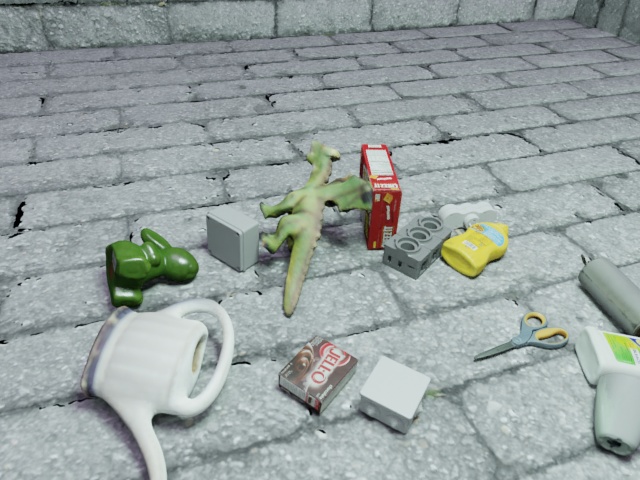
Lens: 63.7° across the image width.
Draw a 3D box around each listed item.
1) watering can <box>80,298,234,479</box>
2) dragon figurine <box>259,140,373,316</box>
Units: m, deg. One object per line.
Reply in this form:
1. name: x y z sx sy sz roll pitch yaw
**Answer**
1. watering can: -0.266 0.227 0.802 0.224 0.101 0.356 9 46 7
2. dragon figurine: 0.003 -0.055 1.092 0.240 0.120 0.420 -29 48 21
